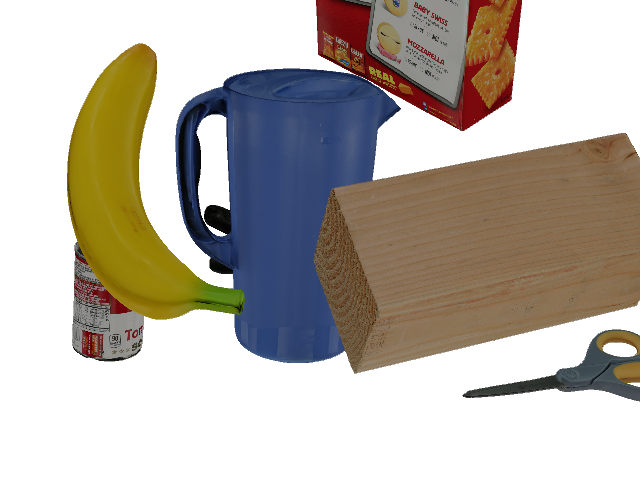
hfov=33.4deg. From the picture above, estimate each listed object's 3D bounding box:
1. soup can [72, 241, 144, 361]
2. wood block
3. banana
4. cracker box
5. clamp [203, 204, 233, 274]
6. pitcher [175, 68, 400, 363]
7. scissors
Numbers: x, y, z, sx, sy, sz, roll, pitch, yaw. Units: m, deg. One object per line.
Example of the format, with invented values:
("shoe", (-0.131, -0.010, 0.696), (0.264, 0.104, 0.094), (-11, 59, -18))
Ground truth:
("soup can", (-0.198, 0.054, 1.000), (0.068, 0.102, 0.068), (6, 21, -3))
("wood block", (0.110, 0.007, 0.689), (0.205, 0.091, 0.090), (-12, -30, -16))
("banana", (-0.099, -0.028, 0.561), (0.069, 0.198, 0.037), (-12, -36, -16))
("cracker box", (0.073, -0.213, 0.808), (0.072, 0.214, 0.164), (-33, 50, -30))
("clamp", (-0.031, 0.020, 1.158), (0.210, 0.036, 0.164), (16, 18, -6))
("pitcher", (-0.029, -0.022, 0.920), (0.149, 0.243, 0.144), (15, 23, 29))
("scissors", (0.205, 0.103, 0.881), (0.201, 0.016, 0.096), (3, 30, -9))
